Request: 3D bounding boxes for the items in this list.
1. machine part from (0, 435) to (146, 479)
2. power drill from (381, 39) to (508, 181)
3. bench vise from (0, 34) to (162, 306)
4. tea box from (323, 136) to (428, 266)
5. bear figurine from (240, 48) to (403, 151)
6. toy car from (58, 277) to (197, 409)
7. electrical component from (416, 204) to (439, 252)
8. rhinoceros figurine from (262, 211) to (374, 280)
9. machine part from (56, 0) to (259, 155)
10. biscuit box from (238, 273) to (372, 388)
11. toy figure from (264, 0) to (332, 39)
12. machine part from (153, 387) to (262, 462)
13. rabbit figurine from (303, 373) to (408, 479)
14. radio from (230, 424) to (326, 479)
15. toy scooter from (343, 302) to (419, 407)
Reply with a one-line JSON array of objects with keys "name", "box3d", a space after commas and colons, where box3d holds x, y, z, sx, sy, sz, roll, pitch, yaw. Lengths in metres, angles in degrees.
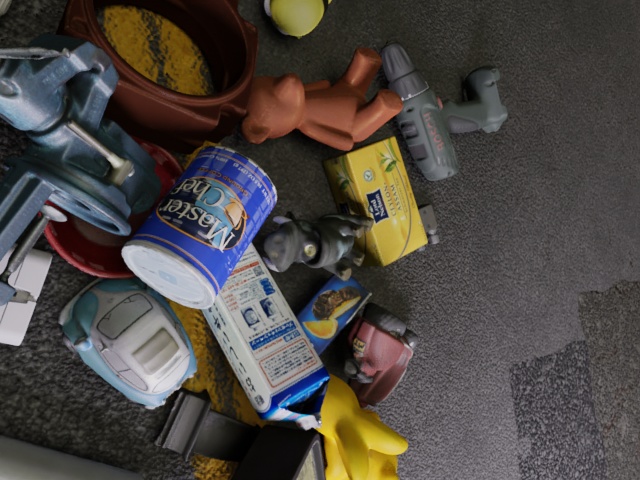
[{"name": "machine part", "box3d": [-0.270, 0.255, 0.541, 0.243, 0.079, 0.079, 30, 72, -29]}, {"name": "power drill", "box3d": [0.207, -0.226, 0.874, 0.207, 0.086, 0.231, -26, 103, -35]}, {"name": "bench vise", "box3d": [-0.239, -0.045, 0.454, 0.240, 0.129, 0.223, -63, 163, -16]}, {"name": "tea box", "box3d": [0.082, -0.055, 0.790, 0.098, 0.068, 0.169, -27, 103, -31]}, {"name": "bear figurine", "box3d": [-0.012, -0.188, 0.707, 0.196, 0.132, 0.120, 4, 56, -37]}, {"name": "toy car", "box3d": [-0.197, 0.112, 0.581, 0.109, 0.103, 0.161, -41, 107, -27]}, {"name": "electrical component", "box3d": [0.162, -0.032, 0.867, 0.063, 0.021, 0.094, -25, 100, -32]}, {"name": "rhinoceros figurine", "box3d": [-0.001, -0.002, 0.685, 0.190, 0.112, 0.073, -18, 127, -65]}, {"name": "machine part", "box3d": [-0.173, -0.212, 0.591, 0.201, 0.087, 0.201, 20, 60, -30]}, {"name": "biscuit box", "box3d": [-0.018, 0.129, 0.709, 0.059, 0.062, 0.203, 41, 64, 6]}, {"name": "toy figure", "box3d": [-0.008, -0.357, 0.734, 0.082, 0.089, 0.180, 41, 70, -19]}, {"name": "machine part", "box3d": [-0.127, 0.235, 0.659, 0.138, 0.039, 0.084, 33, 66, -26]}, {"name": "rabbit figurine", "box3d": [0.027, 0.249, 0.683, 0.122, 0.162, 0.173, -29, 109, -20]}, {"name": "radio", "box3d": [-0.043, 0.346, 0.626, 0.131, 0.073, 0.229, -47, 133, -58]}, {"name": "toy scooter", "box3d": [0.077, 0.170, 0.756, 0.135, 0.075, 0.183, -56, 148, -7]}]
